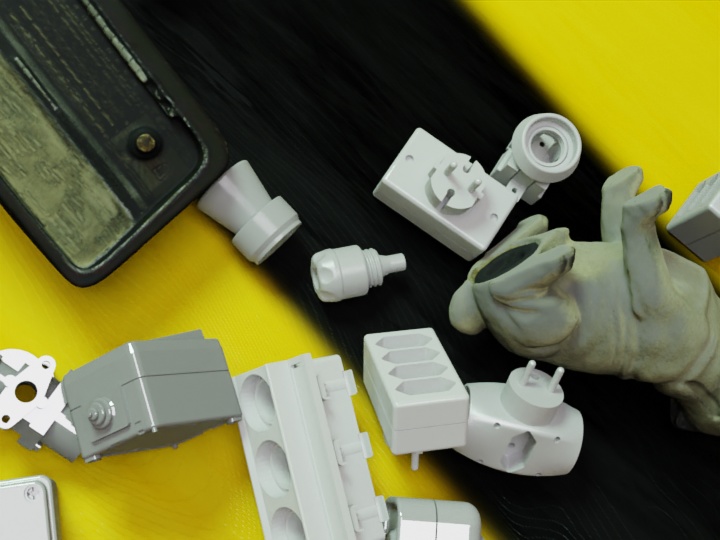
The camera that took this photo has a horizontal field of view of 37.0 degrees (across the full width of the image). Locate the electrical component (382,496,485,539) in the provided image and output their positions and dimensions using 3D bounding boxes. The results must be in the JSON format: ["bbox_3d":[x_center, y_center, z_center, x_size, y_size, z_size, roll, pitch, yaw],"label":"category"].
[{"bbox_3d":[0.045,0.192,0.671,0.059,0.053,0.095,6,78,-9],"label":"electrical component"}]

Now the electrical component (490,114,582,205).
[{"bbox_3d":[0.122,-0.079,0.737,0.048,0.055,0.066,34,75,-2],"label":"electrical component"}]

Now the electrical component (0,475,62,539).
[{"bbox_3d":[-0.228,0.181,0.623,0.109,0.056,0.108,-7,80,-11],"label":"electrical component"}]

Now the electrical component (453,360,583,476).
[{"bbox_3d":[0.107,0.090,0.693,0.077,0.079,0.043,14,34,-7],"label":"electrical component"}]

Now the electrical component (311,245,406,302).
[{"bbox_3d":[0.000,0.000,0.711,0.061,0.035,0.035,-11,81,-14],"label":"electrical component"}]

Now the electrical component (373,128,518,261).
[{"bbox_3d":[0.061,-0.054,0.711,0.083,0.075,0.047,35,75,-2],"label":"electrical component"}]

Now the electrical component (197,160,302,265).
[{"bbox_3d":[-0.072,-0.037,0.700,0.045,0.045,0.055,-44,89,-15],"label":"electrical component"}]

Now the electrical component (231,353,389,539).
[{"bbox_3d":[-0.031,0.117,0.664,0.063,0.079,0.121,-7,79,-41],"label":"electrical component"}]

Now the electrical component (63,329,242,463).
[{"bbox_3d":[-0.127,0.072,0.635,0.062,0.096,0.061,-26,75,29],"label":"electrical component"}]

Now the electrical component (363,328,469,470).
[{"bbox_3d":[0.034,0.091,0.684,0.047,0.083,0.075,-5,118,-11],"label":"electrical component"}]

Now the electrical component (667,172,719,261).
[{"bbox_3d":[0.268,-0.029,0.748,0.077,0.065,0.047,40,75,-1],"label":"electrical component"}]
